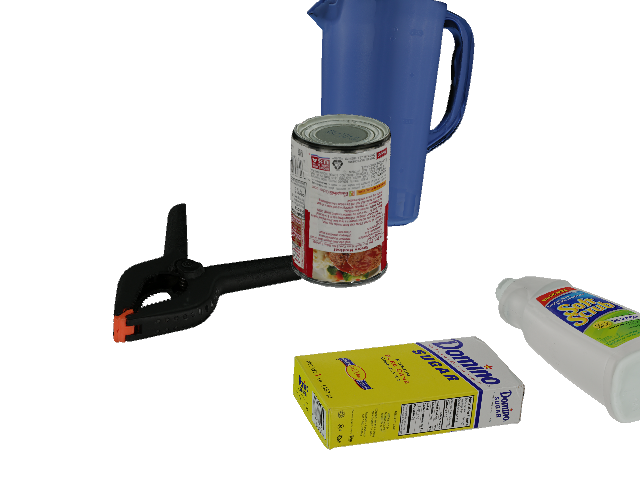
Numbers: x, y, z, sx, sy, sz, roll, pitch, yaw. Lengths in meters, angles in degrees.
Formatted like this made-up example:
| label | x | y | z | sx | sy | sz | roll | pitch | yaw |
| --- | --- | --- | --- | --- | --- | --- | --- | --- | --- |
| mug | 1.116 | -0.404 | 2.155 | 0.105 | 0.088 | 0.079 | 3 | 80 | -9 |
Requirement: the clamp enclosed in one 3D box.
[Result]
| label | x | y | z | sx | sy | sz | roll | pitch | yaw |
| --- | --- | --- | --- | --- | --- | --- | --- | --- | --- |
| clamp | -0.133 | 0.031 | 1.016 | 0.165 | 0.036 | 0.209 | 26 | 37 | 28 |

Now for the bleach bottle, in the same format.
| label | x | y | z | sx | sy | sz | roll | pitch | yaw |
| --- | --- | --- | --- | --- | --- | --- | --- | --- | --- |
| bleach bottle | 0.240 | 0.087 | 1.015 | 0.102 | 0.068 | 0.251 | -14 | 20 | -20 |

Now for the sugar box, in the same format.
| label | x | y | z | sx | sy | sz | roll | pitch | yaw |
| --- | --- | --- | --- | --- | --- | --- | --- | --- | --- |
| sugar box | 0.074 | 0.126 | 0.908 | 0.176 | 0.048 | 0.093 | -7 | 25 | -18 |

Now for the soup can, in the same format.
| label | x | y | z | sx | sy | sz | roll | pitch | yaw |
| --- | --- | --- | --- | --- | --- | --- | --- | --- | --- |
| soup can | 0.013 | -0.028 | 0.732 | 0.068 | 0.102 | 0.068 | 0 | 25 | 0 |

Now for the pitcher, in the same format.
| label | x | y | z | sx | sy | sz | roll | pitch | yaw |
| --- | --- | --- | --- | --- | --- | --- | --- | --- | --- |
| pitcher | 0.071 | -0.141 | 1.148 | 0.149 | 0.243 | 0.144 | 8 | 10 | 24 |
